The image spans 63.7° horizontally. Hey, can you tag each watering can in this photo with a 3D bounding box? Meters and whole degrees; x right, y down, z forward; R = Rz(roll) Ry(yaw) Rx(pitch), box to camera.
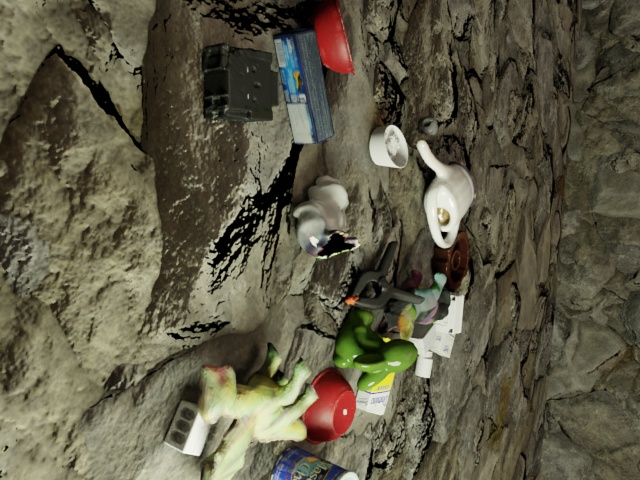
[{"bbox_3d":[0.345,-0.149,1.417,0.228,0.104,0.341,-44,128,-42],"label":"watering can"}]

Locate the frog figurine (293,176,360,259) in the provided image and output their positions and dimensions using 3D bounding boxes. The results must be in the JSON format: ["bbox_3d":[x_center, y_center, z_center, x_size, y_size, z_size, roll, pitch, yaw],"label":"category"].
[{"bbox_3d":[0.003,-0.051,1.006,0.137,0.121,0.162,10,51,-45],"label":"frog figurine"}]

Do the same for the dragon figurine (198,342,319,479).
[{"bbox_3d":[-0.114,0.321,0.862,0.247,0.123,0.400,-42,140,-34],"label":"dragon figurine"}]
